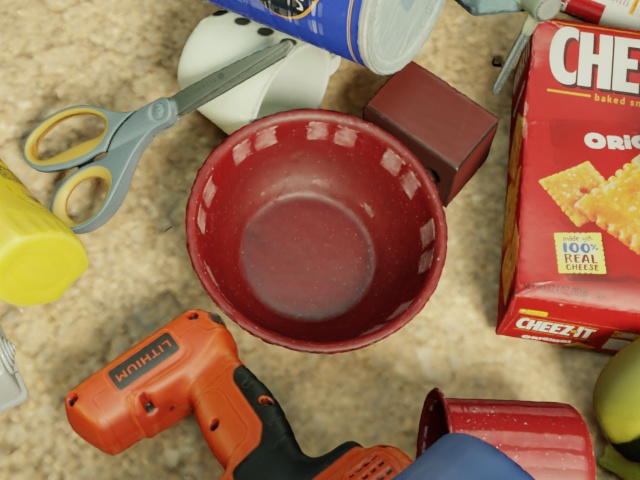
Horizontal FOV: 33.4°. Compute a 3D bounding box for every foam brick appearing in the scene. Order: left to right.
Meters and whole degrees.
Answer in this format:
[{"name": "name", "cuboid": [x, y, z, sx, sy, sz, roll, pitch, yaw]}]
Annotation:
[{"name": "foam brick", "cuboid": [0.072, -0.072, 0.714, 0.078, 0.053, 0.051, 36, 68, 15]}]

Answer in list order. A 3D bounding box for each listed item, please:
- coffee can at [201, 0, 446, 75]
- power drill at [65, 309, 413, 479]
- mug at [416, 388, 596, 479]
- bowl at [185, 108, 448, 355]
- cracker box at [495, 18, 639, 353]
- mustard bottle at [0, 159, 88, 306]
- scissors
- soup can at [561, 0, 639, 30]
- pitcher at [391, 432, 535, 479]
[{"name": "coffee can", "cuboid": [-0.002, -0.173, 0.654, 0.140, 0.103, 0.102, 26, 65, 23]}, {"name": "power drill", "cuboid": [-0.062, 0.136, 0.576, 0.184, 0.057, 0.188, -34, 52, -19]}, {"name": "mug", "cuboid": [0.102, 0.143, 0.595, 0.081, 0.093, 0.117, 3, 81, -6]}, {"name": "bowl", "cuboid": [-0.004, 0.001, 0.669, 0.162, 0.055, 0.162, 3, 67, -7]}, {"name": "cracker box", "cuboid": [0.205, -0.034, 0.690, 0.164, 0.072, 0.213, 9, 63, 1]}, {"name": "mustard bottle", "cuboid": [-0.229, -0.044, 0.666, 0.058, 0.096, 0.192, -46, 71, 2]}, {"name": "scissors", "cuboid": [-0.105, -0.061, 0.680, 0.202, 0.016, 0.096, -10, 76, 23]}, {"name": "soup can", "cuboid": [0.213, -0.187, 0.767, 0.102, 0.068, 0.068, 24, 65, 9]}, {"name": "pitcher", "cuboid": [0.005, 0.193, 0.438, 0.242, 0.149, 0.145, -30, 33, -22]}]
